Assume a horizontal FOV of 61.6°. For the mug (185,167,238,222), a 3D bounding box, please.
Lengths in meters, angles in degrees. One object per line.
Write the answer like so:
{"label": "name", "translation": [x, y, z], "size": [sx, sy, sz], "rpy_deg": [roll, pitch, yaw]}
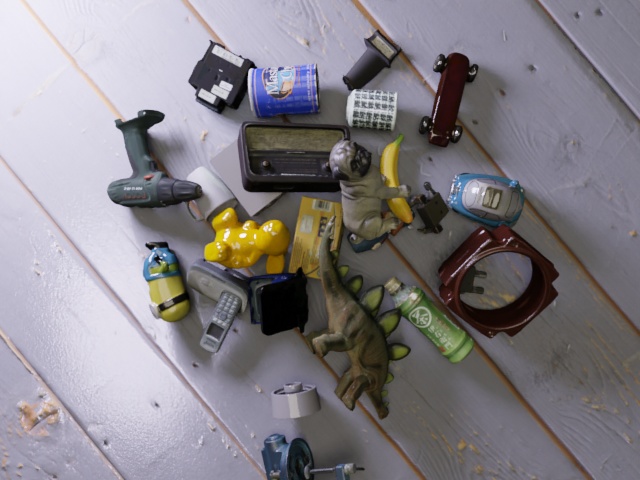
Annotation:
{"label": "mug", "translation": [-0.249, -0.098, 1.176], "size": [0.109, 0.081, 0.107], "rpy_deg": [-36, 79, 17]}

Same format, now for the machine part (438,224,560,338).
{"label": "machine part", "translation": [0.362, 0.087, 1.098], "size": [0.201, 0.087, 0.201], "rpy_deg": [37, 107, -13]}

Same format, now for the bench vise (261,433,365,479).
{"label": "bench vise", "translation": [-0.030, 0.523, 1.150], "size": [0.241, 0.128, 0.223], "rpy_deg": [-16, 71, 23]}

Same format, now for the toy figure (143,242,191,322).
{"label": "toy figure", "translation": [-0.339, 0.092, 1.181], "size": [0.089, 0.082, 0.180], "rpy_deg": [-10, 85, 18]}

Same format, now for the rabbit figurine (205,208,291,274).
{"label": "rabbit figurine", "translation": [-0.131, 0.013, 1.123], "size": [0.173, 0.122, 0.162], "rpy_deg": [-16, 134, 31]}

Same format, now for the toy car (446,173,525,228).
{"label": "toy car", "translation": [0.353, -0.087, 1.116], "size": [0.162, 0.103, 0.109], "rpy_deg": [17, 93, 1]}

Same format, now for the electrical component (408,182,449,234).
{"label": "electrical component", "translation": [0.229, -0.062, 1.145], "size": [0.102, 0.045, 0.078], "rpy_deg": [52, 57, -20]}

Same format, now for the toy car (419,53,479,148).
{"label": "toy car", "translation": [0.270, -0.295, 1.137], "size": [0.089, 0.053, 0.202], "rpy_deg": [13, 89, -7]}

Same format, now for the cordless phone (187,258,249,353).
{"label": "cordless phone", "translation": [-0.241, 0.144, 1.180], "size": [0.147, 0.089, 0.184], "rpy_deg": [27, 98, 2]}

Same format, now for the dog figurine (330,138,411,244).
{"label": "dog figurine", "translation": [0.065, -0.090, 1.051], "size": [0.121, 0.190, 0.172], "rpy_deg": [17, 85, 45]}

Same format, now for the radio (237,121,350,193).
{"label": "radio", "translation": [-0.053, -0.168, 1.114], "size": [0.230, 0.073, 0.131], "rpy_deg": [-1, 77, -13]}

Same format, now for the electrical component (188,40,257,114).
{"label": "electrical component", "translation": [-0.216, -0.347, 1.169], "size": [0.115, 0.058, 0.134], "rpy_deg": [30, 94, 4]}

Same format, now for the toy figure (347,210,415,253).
{"label": "toy figure", "translation": [0.135, -0.025, 1.157], "size": [0.154, 0.058, 0.064], "rpy_deg": [-29, 100, 4]}

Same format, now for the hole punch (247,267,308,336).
{"label": "hole punch", "translation": [-0.090, 0.127, 1.120], "size": [0.116, 0.092, 0.142], "rpy_deg": [-9, 101, -31]}

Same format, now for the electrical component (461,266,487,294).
{"label": "electrical component", "translation": [0.312, 0.085, 1.165], "size": [0.094, 0.021, 0.063], "rpy_deg": [9, 94, 3]}

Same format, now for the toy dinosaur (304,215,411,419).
{"label": "toy dinosaur", "translation": [0.070, 0.185, 1.120], "size": [0.198, 0.105, 0.470], "rpy_deg": [-30, 111, -16]}

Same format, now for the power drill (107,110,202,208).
{"label": "power drill", "translation": [-0.361, -0.170, 1.160], "size": [0.232, 0.086, 0.207], "rpy_deg": [-10, 93, 23]}

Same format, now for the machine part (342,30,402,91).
{"label": "machine part", "translation": [0.104, -0.378, 1.155], "size": [0.084, 0.039, 0.139], "rpy_deg": [39, 92, -7]}

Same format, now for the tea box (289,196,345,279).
{"label": "tea box", "translation": [-0.002, -0.004, 1.159], "size": [0.098, 0.068, 0.169], "rpy_deg": [13, 95, 10]}
